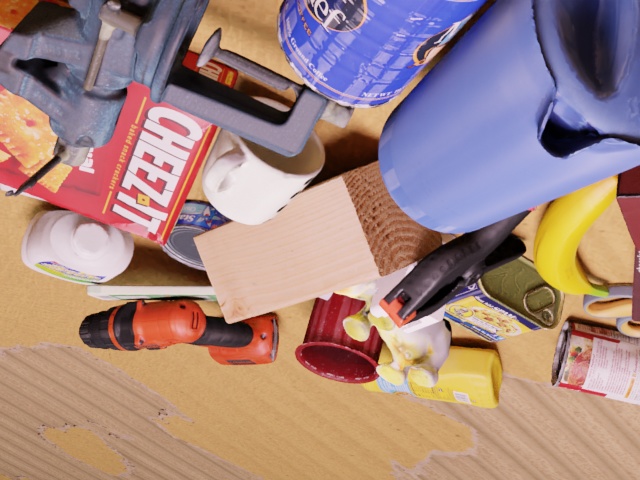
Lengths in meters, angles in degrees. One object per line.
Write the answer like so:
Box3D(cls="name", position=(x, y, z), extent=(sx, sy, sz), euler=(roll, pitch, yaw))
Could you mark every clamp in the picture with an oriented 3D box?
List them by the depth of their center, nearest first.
Box3D(cls="clamp", position=(0.125, 0.010, 0.889), extent=(0.039, 0.171, 0.120), euler=(42, 148, 26))

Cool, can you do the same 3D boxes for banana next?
Box3D(cls="banana", position=(0.219, -0.002, 0.922), extent=(0.069, 0.037, 0.198), euler=(-13, 148, 3))

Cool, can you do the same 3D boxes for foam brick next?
Box3D(cls="foam brick", position=(0.264, -0.033, 0.824), extent=(0.051, 0.053, 0.078), euler=(-3, 146, 29))

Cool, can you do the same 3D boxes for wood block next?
Box3D(cls="wood block", position=(-0.006, 0.001, 0.945), extent=(0.207, 0.090, 0.091), euler=(-20, 93, 46))

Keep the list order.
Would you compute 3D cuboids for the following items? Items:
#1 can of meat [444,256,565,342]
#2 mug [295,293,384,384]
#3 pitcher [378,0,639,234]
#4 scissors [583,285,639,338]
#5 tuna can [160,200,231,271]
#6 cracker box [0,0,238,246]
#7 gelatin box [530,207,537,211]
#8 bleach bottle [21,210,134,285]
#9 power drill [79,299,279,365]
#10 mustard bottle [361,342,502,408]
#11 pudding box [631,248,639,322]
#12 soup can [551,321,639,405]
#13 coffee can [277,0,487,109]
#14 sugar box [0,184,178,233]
Box3D(cls="can of meat", position=(0.166, 0.054, 1.019), extent=(0.102, 0.057, 0.084), euler=(29, 150, -22))
Box3D(cls="mug", position=(0.038, 0.101, 1.135), extent=(0.117, 0.081, 0.093), euler=(24, 150, -14))
Box3D(cls="pitcher", position=(0.136, -0.091, 0.666), extent=(0.149, 0.145, 0.243), euler=(-6, 169, -22))
Box3D(cls="scissors", position=(0.347, 0.062, 0.988), extent=(0.202, 0.016, 0.096), euler=(-5, 147, 32))
Box3D(cls="tuna can", position=(-0.119, -0.004, 1.080), extent=(0.086, 0.033, 0.086), euler=(12, 151, 7))
Box3D(cls="cracker box", position=(-0.197, -0.101, 0.873), extent=(0.213, 0.072, 0.164), euler=(22, 133, -9))
Box3D(cls="gelatin box", position=(0.127, -0.065, 0.815), extent=(0.089, 0.073, 0.030), euler=(8, 150, 13))
Box3D(cls="bleach bottle", position=(-0.236, 0.003, 1.030), extent=(0.102, 0.068, 0.251), euler=(18, 172, -13))
Box3D(cls="power drill", position=(-0.153, 0.106, 1.202), extent=(0.185, 0.057, 0.187), euler=(-7, 166, 41))
Box3D(cls="mustard bottle", position=(0.105, 0.147, 1.205), extent=(0.192, 0.058, 0.096), euler=(5, 156, 19))
Box3D(cls="pudding box", position=(0.315, 0.031, 0.911), extent=(0.090, 0.039, 0.113), euler=(6, 139, 19))
Box3D(cls="soup can", position=(0.290, 0.125, 1.069), extent=(0.102, 0.068, 0.068), euler=(12, 151, 5))
Box3D(cls="coffee can", position=(0.045, -0.160, 0.662), extent=(0.102, 0.102, 0.141), euler=(24, 150, -14))
Box3D(cls="sugar box", position=(-0.217, -0.066, 1.008), extent=(0.176, 0.048, 0.093), euler=(17, 147, 3))
